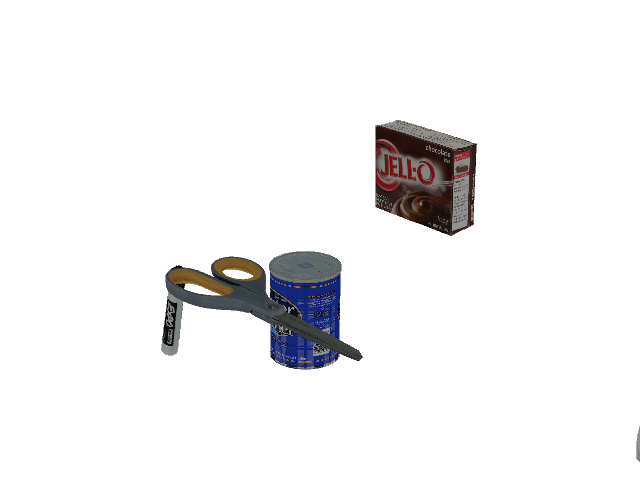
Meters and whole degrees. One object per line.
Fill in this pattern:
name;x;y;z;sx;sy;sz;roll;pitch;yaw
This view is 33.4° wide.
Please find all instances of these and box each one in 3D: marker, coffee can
marker;-0.160;0.077;1.171;0.020;0.121;0.020;8;37;-6
coffee can;-0.022;0.098;1.524;0.103;0.140;0.103;0;21;0

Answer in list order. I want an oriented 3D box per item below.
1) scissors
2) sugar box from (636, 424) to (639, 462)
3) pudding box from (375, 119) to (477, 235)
scissors;-0.037;0.052;0.904;0.202;0.016;0.096;16;27;23
sugar box;0.300;0.148;0.718;0.048;0.093;0.176;-15;30;-37
pudding box;0.104;-0.065;1.069;0.039;0.090;0.114;-21;30;-37
